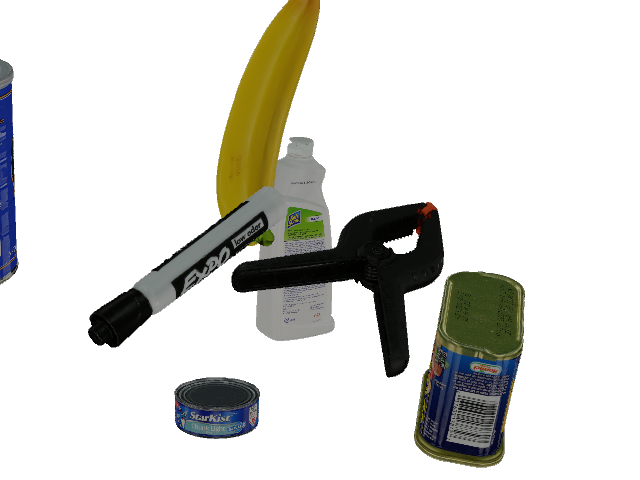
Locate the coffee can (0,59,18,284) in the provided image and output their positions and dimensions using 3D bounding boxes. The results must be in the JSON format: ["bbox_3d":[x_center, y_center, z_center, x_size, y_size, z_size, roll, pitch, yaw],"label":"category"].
[{"bbox_3d":[-0.254,-0.046,0.706,0.103,0.140,0.103,4,22,-2],"label":"coffee can"}]

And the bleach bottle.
[{"bbox_3d":[-0.025,-0.004,1.327,0.102,0.251,0.068,-8,23,-32],"label":"bleach bottle"}]

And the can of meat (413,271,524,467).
[{"bbox_3d":[0.096,0.078,0.679,0.057,0.084,0.102,10,29,6],"label":"can of meat"}]

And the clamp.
[{"bbox_3d":[0.051,0.029,0.907,0.165,0.036,0.209,34,43,26],"label":"clamp"}]

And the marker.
[{"bbox_3d":[-0.061,0.011,0.501,0.020,0.020,0.120,0,31,48],"label":"marker"}]

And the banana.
[{"bbox_3d":[-0.034,-0.072,0.692,0.070,0.197,0.037,-20,-38,42],"label":"banana"}]

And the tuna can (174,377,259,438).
[{"bbox_3d":[-0.104,0.168,1.073,0.086,0.034,0.086,2,13,-1],"label":"tuna can"}]
